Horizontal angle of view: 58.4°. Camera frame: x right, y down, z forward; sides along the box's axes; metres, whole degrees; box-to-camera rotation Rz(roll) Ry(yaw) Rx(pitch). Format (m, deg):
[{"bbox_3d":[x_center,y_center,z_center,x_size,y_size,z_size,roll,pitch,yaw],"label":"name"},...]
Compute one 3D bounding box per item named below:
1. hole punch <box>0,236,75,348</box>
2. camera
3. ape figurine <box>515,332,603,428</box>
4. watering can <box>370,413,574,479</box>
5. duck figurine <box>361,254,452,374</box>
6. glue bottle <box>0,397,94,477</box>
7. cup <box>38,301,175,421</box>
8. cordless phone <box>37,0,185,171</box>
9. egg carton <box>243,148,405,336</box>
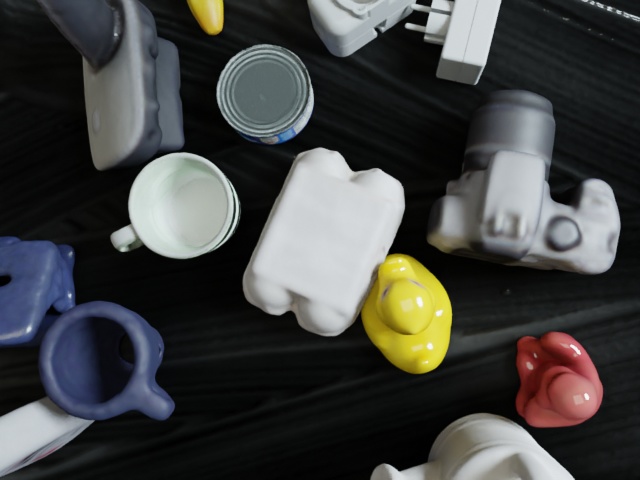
[{"bbox_3d":[-0.281,0.046,0.502,0.108,0.091,0.101,-6,84,5],"label":"hole punch"},{"bbox_3d":[0.167,-0.048,0.464,0.143,0.101,0.137,10,85,6],"label":"camera"},{"bbox_3d":[0.190,0.116,0.450,0.076,0.092,0.078,40,89,8],"label":"ape figurine"},{"bbox_3d":[0.124,0.191,0.397,0.172,0.194,0.101,-12,83,4],"label":"watering can"},{"bbox_3d":[0.072,0.060,0.470,0.077,0.086,0.104,-17,83,4],"label":"duck figurine"},{"bbox_3d":[-0.246,0.161,0.446,0.078,0.173,0.037,-40,82,1],"label":"glue bottle"},{"bbox_3d":[-0.160,0.105,0.483,0.117,0.095,0.092,34,88,8],"label":"cup"},{"bbox_3d":[-0.184,-0.143,0.464,0.094,0.185,0.147,-11,83,5],"label":"cordless phone"},{"bbox_3d":[0.005,0.002,0.490,0.107,0.069,0.150,22,87,7],"label":"egg carton"}]
